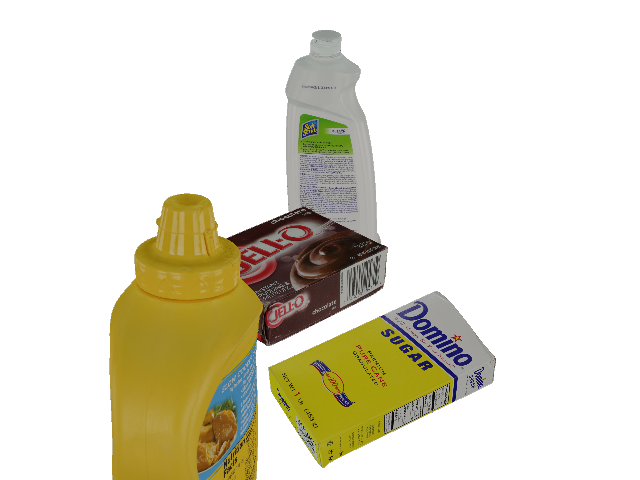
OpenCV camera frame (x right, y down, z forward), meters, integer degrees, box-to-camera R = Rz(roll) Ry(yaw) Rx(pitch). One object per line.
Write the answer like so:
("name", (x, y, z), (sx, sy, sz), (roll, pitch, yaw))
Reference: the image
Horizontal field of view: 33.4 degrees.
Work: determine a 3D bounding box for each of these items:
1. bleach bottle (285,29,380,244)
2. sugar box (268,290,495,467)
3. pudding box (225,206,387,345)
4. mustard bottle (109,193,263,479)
("bleach bottle", (0.015, -0.096, 1.121), (0.102, 0.251, 0.068), (0, 30, 1))
("sugar box", (0.054, 0.116, 0.926), (0.176, 0.048, 0.093), (-25, 52, -16))
("pudding box", (-0.024, 0.021, 0.738), (0.113, 0.039, 0.090), (-22, 35, -37))
("mustard bottle", (-0.054, 0.073, 0.440), (0.058, 0.192, 0.096), (8, 23, 12))
